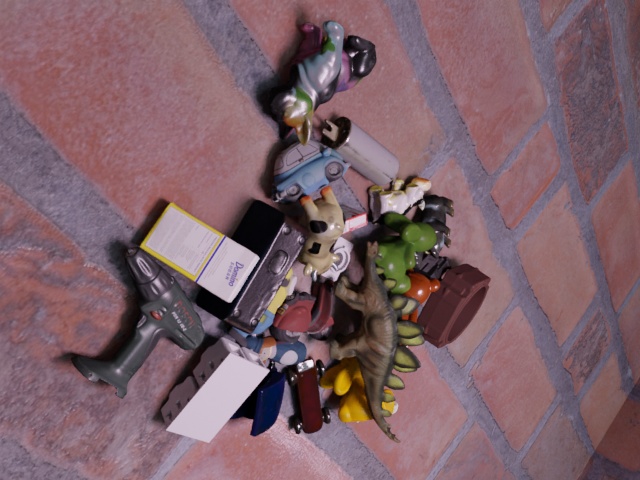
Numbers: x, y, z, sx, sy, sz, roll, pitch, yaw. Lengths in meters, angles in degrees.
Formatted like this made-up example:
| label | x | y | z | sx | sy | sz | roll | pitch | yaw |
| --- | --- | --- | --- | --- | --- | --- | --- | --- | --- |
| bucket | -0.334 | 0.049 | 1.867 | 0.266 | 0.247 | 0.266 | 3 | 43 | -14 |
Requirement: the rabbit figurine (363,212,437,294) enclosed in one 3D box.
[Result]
| label | x | y | z | sx | sy | sz | roll | pitch | yaw |
| --- | --- | --- | --- | --- | --- | --- | --- | --- | --- |
| rabbit figurine | 0.181 | 0.010 | 1.200 | 0.170 | 0.121 | 0.158 | -36 | 133 | -13 |

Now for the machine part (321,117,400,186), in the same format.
| label | x | y | z | sx | sy | sz | roll | pitch | yaw |
| --- | --- | --- | --- | --- | --- | --- | --- | --- | --- |
| machine part | 0.089 | -0.181 | 1.116 | 0.243 | 0.079 | 0.079 | 27 | 87 | -40 |

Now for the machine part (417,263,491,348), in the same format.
| label | x | y | z | sx | sy | sz | roll | pitch | yaw |
| --- | --- | --- | --- | --- | --- | --- | --- | --- | --- |
| machine part | 0.346 | 0.169 | 1.383 | 0.201 | 0.087 | 0.200 | -7 | 126 | -52 |

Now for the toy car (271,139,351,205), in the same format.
| label | x | y | z | sx | sy | sz | roll | pitch | yaw |
| --- | --- | --- | --- | --- | --- | --- | --- | --- | --- |
| toy car | -0.032 | -0.138 | 1.029 | 0.162 | 0.109 | 0.103 | -28 | 96 | -14 |

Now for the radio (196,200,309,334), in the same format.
| label | x | y | z | sx | sy | sz | roll | pitch | yaw |
| --- | --- | --- | --- | --- | --- | --- | --- | --- | --- |
| radio | -0.123 | 0.048 | 0.987 | 0.073 | 0.131 | 0.229 | 33 | 83 | -38 |

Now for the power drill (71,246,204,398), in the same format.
| label | x | y | z | sx | sy | sz | roll | pitch | yaw |
| --- | --- | --- | --- | --- | --- | --- | --- | --- | --- |
| power drill | -0.313 | 0.147 | 0.904 | 0.207 | 0.086 | 0.231 | -53 | 136 | -20 |

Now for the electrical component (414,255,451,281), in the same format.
| label | x | y | z | sx | sy | sz | roll | pitch | yaw |
| --- | --- | --- | --- | --- | --- | --- | --- | --- | --- |
| electrical component | 0.265 | 0.086 | 1.351 | 0.119 | 0.075 | 0.047 | -41 | 127 | -18 |

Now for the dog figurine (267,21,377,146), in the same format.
| label | x | y | z | sx | sy | sz | roll | pitch | yaw |
| --- | --- | --- | --- | --- | --- | --- | --- | --- | --- |
| dog figurine | -0.001 | -0.279 | 0.997 | 0.191 | 0.109 | 0.219 | 10 | 102 | -43 |

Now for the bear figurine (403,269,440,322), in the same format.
| label | x | y | z | sx | sy | sz | roll | pitch | yaw |
| --- | --- | --- | --- | --- | --- | --- | --- | --- | --- |
| bear figurine | 0.195 | 0.164 | 1.281 | 0.196 | 0.120 | 0.131 | -46 | 148 | -37 |

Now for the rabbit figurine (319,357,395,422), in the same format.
| label | x | y | z | sx | sy | sz | roll | pitch | yaw |
| --- | --- | --- | --- | --- | --- | --- | --- | --- | --- |
| rabbit figurine | 0.082 | 0.335 | 1.278 | 0.162 | 0.122 | 0.173 | 2 | 87 | -28 |

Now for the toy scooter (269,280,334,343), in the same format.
| label | x | y | z | sx | sy | sz | roll | pitch | yaw |
| --- | --- | --- | --- | --- | --- | --- | --- | --- | --- |
| toy scooter | -0.026 | 0.144 | 1.131 | 0.183 | 0.075 | 0.135 | 11 | 100 | -49 |

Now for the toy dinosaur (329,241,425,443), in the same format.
| label | x | y | z | sx | sy | sz | roll | pitch | yaw |
| --- | --- | --- | --- | --- | --- | --- | --- | --- | --- |
| toy dinosaur | 0.122 | 0.224 | 1.154 | 0.105 | 0.199 | 0.470 | -51 | 144 | -67 |

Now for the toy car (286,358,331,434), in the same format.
| label | x | y | z | sx | sy | sz | roll | pitch | yaw |
| --- | --- | --- | --- | --- | --- | --- | --- | --- | --- |
| toy car | -0.028 | 0.351 | 1.217 | 0.089 | 0.053 | 0.201 | -13 | 113 | -15 |

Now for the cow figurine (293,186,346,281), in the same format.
| label | x | y | z | sx | sy | sz | roll | pitch | yaw |
| --- | --- | --- | --- | --- | --- | --- | --- | --- | --- |
| cow figurine | -0.002 | -0.003 | 1.051 | 0.085 | 0.195 | 0.127 | -21 | 73 | -25 |

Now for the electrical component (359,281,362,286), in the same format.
| label | x | y | z | sx | sy | sz | roll | pitch | yaw |
| --- | --- | --- | --- | --- | --- | --- | --- | --- | --- |
| electrical component | 0.111 | 0.124 | 1.272 | 0.063 | 0.021 | 0.094 | 28 | 87 | -41 |

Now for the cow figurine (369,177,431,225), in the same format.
| label | x | y | z | sx | sy | sz | roll | pitch | yaw |
| --- | --- | --- | --- | --- | --- | --- | --- | --- | --- |
| cow figurine | 0.188 | -0.088 | 1.232 | 0.167 | 0.068 | 0.098 | -17 | 121 | -30 |

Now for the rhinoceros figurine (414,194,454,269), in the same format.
| label | x | y | z | sx | sy | sz | roll | pitch | yaw |
| --- | --- | --- | --- | --- | --- | --- | --- | --- | --- |
| rhinoceros figurine | 0.260 | -0.022 | 1.289 | 0.073 | 0.112 | 0.190 | 55 | 51 | -67 |

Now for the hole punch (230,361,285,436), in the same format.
| label | x | y | z | sx | sy | sz | roll | pitch | yaw |
| --- | --- | --- | --- | --- | --- | --- | --- | --- | --- |
| hole punch | -0.118 | 0.333 | 1.118 | 0.116 | 0.092 | 0.142 | 0 | 101 | -42 |

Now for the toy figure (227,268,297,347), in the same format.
| label | x | y | z | sx | sy | sz | roll | pitch | yaw |
| --- | --- | --- | --- | --- | --- | --- | --- | --- | --- |
| toy figure | -0.117 | 0.117 | 1.050 | 0.180 | 0.082 | 0.089 | -52 | 127 | -9 |

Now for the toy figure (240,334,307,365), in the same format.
| label | x | y | z | sx | sy | sz | roll | pitch | yaw |
| --- | --- | --- | --- | --- | --- | --- | --- | --- | --- |
| toy figure | -0.097 | 0.227 | 1.117 | 0.154 | 0.058 | 0.064 | 16 | 82 | -39 |
